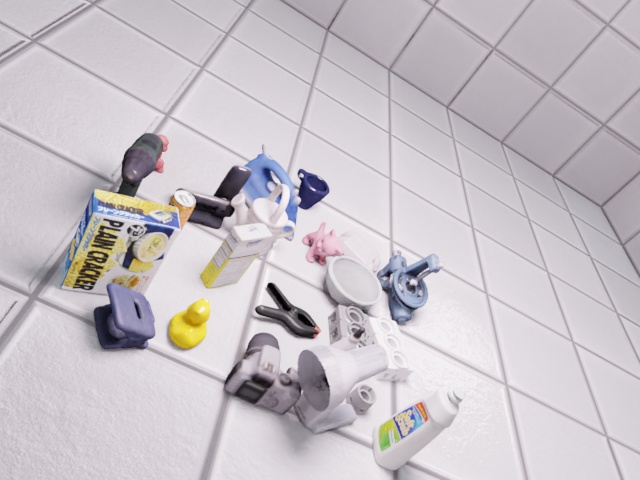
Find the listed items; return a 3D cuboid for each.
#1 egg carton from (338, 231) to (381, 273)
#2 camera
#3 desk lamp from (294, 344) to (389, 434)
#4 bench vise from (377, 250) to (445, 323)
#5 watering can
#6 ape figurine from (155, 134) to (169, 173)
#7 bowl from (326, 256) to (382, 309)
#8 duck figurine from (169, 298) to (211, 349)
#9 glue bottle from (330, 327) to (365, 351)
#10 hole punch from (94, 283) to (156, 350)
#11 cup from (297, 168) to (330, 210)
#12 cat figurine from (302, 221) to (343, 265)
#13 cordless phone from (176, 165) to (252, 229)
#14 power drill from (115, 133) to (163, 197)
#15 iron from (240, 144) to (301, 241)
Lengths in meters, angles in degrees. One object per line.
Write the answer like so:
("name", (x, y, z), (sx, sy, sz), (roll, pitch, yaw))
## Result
("egg carton", (0.103, 0.044, 1.642), (0.150, 0.069, 0.107), (44, 33, 9))
("camera", (-0.102, 0.256, 1.161), (0.143, 0.100, 0.137), (27, 34, -15))
("desk lamp", (0.030, 0.287, 1.146), (0.204, 0.213, 0.117), (1, 48, -43))
("bench vise", (0.243, 0.091, 1.580), (0.122, 0.219, 0.207), (2, 47, -42))
("watering can", (-0.137, -0.059, 1.426), (0.173, 0.194, 0.100), (4, 46, -41))
("ape figurine", (-0.415, -0.229, 1.463), (0.076, 0.092, 0.078), (28, 34, -14))
("bowl", (0.077, 0.125, 1.514), (0.168, 0.074, 0.167), (25, 35, -19))
("duck figurine", (-0.252, 0.160, 1.150), (0.077, 0.086, 0.104), (33, 33, -7))
("glue bottle", (0.049, 0.245, 1.252), (0.078, 0.173, 0.037), (18, 37, -27))
("hole punch", (-0.357, 0.139, 1.071), (0.101, 0.091, 0.108), (5, 45, -40))
("cup", (-0.040, -0.148, 1.717), (0.117, 0.095, 0.092), (46, 34, 12))
("cat figurine", (0.014, 0.006, 1.561), (0.067, 0.117, 0.127), (15, 39, -30))
("cordless phone", (-0.260, -0.128, 1.402), (0.148, 0.185, 0.094), (13, 40, -33))
("power drill", (-0.407, -0.129, 1.242), (0.076, 0.208, 0.229), (26, 35, -17))
("iron", (-0.122, -0.136, 1.583), (0.258, 0.141, 0.119), (49, 35, 17))
